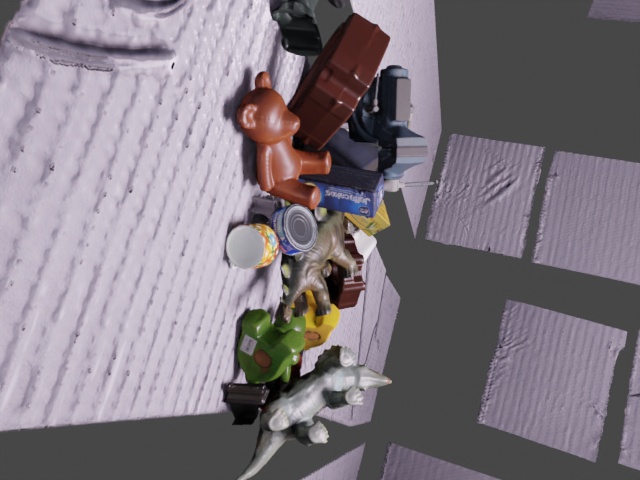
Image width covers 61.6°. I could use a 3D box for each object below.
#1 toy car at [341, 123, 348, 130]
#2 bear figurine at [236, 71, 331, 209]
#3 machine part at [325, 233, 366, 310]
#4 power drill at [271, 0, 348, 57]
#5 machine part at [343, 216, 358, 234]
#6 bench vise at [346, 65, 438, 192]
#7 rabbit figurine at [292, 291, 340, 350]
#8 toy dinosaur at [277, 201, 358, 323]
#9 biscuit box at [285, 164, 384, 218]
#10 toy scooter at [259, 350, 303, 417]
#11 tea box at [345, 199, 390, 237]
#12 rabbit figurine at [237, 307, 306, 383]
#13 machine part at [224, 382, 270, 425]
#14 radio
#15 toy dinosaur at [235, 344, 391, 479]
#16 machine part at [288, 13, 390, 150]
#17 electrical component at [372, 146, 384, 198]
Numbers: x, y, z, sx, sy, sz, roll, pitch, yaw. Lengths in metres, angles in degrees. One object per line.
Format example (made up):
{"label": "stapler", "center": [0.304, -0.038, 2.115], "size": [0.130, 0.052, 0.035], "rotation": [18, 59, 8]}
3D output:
{"label": "toy car", "center": [0.051, -0.297, 1.145], "size": [0.103, 0.109, 0.161], "rotation": [-29, 141, -28]}
{"label": "bear figurine", "center": [-0.056, -0.156, 0.851], "size": [0.195, 0.132, 0.120], "rotation": [89, 16, -53]}
{"label": "machine part", "center": [0.050, 0.069, 1.235], "size": [0.179, 0.056, 0.179], "rotation": [176, -90, -74]}
{"label": "power drill", "center": [-0.003, -0.418, 0.914], "size": [0.231, 0.086, 0.207], "rotation": [61, 49, -66]}
{"label": "machine part", "center": [0.062, -0.050, 1.378], "size": [0.243, 0.079, 0.079], "rotation": [-31, 131, -68]}
{"label": "bench vise", "center": [0.110, -0.204, 1.006], "size": [0.129, 0.241, 0.223], "rotation": [-18, 108, -21]}
{"label": "rabbit figurine", "center": [-0.013, 0.154, 1.229], "size": [0.162, 0.122, 0.173], "rotation": [85, 5, -51]}
{"label": "toy dinosaur", "center": [-0.002, -0.003, 1.074], "size": [0.198, 0.105, 0.471], "rotation": [67, 27, -24]}
{"label": "biscuit box", "center": [0.012, -0.097, 0.966], "size": [0.059, 0.203, 0.063], "rotation": [86, 23, -43]}
{"label": "toy scooter", "center": [-0.090, 0.305, 1.148], "size": [0.135, 0.075, 0.183], "rotation": [-50, 152, -53]}
{"label": "tea box", "center": [0.094, -0.094, 1.305], "size": [0.169, 0.068, 0.098], "rotation": [40, 30, -42]}
{"label": "rabbit figurine", "center": [-0.074, 0.202, 1.041], "size": [0.170, 0.121, 0.159], "rotation": [-35, 141, -62]}
{"label": "machine part", "center": [-0.138, 0.305, 1.008], "size": [0.138, 0.084, 0.039], "rotation": [101, -15, -48]}
{"label": "radio", "center": [0.041, -0.166, 1.119], "size": [0.073, 0.131, 0.229], "rotation": [-61, 172, 25]}
{"label": "toy dinosaur", "center": [-0.034, 0.324, 1.053], "size": [0.405, 0.131, 0.192], "rotation": [-27, 172, -31]}
{"label": "machine part", "center": [0.023, -0.275, 0.936], "size": [0.201, 0.087, 0.201], "rotation": [-38, -154, 56]}
{"label": "electrical component", "center": [0.117, -0.178, 1.398], "size": [0.058, 0.115, 0.134], "rotation": [-44, 140, -68]}
